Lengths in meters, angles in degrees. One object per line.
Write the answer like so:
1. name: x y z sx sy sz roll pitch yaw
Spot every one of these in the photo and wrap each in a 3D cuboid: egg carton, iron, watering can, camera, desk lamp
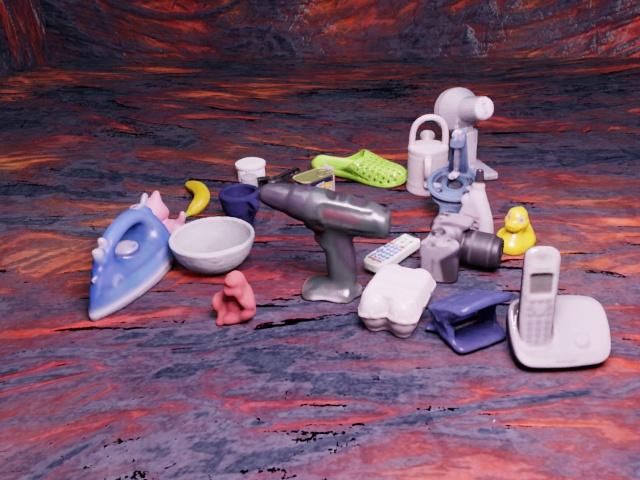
1. egg carton: 0.130 0.098 0.967 0.107 0.069 0.150 10 30 22
2. iron: -0.368 0.021 1.071 0.118 0.141 0.258 4 29 11
3. watering can: 0.264 -0.218 1.418 0.101 0.194 0.172 -8 29 -11
4. camera: 0.272 0.011 1.086 0.136 0.101 0.143 12 31 25
5. desk lamp: 0.392 -0.287 1.516 0.118 0.214 0.202 -10 29 -14

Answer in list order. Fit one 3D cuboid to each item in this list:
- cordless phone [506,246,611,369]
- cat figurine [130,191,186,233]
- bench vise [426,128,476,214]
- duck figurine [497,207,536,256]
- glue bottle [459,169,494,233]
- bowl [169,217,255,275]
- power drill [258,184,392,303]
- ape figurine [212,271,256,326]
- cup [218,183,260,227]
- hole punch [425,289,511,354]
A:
1. cordless phone: 0.352 0.094 0.835 0.147 0.185 0.094 -4 28 -3
2. cat figurine: -0.335 -0.044 1.217 0.127 0.118 0.067 10 30 22
3. bench vise: 0.293 -0.155 1.270 0.121 0.220 0.207 -1 28 2
4. duck figurine: 0.401 -0.027 1.165 0.077 0.086 0.105 18 34 33
5. glue bottle: 0.310 -0.061 1.142 0.077 0.173 0.037 14 32 29
6. bowl: -0.209 0.021 1.131 0.167 0.075 0.167 -2 28 1
7. power drill: 0.009 0.004 1.005 0.229 0.209 0.075 2 28 9
8. ape figurine: -0.143 0.094 0.970 0.077 0.092 0.076 18 34 33
9. cup: -0.166 -0.063 1.265 0.092 0.095 0.117 -23 34 -33
10. hole punch: 0.232 0.112 0.910 0.109 0.091 0.100 -15 30 -22
